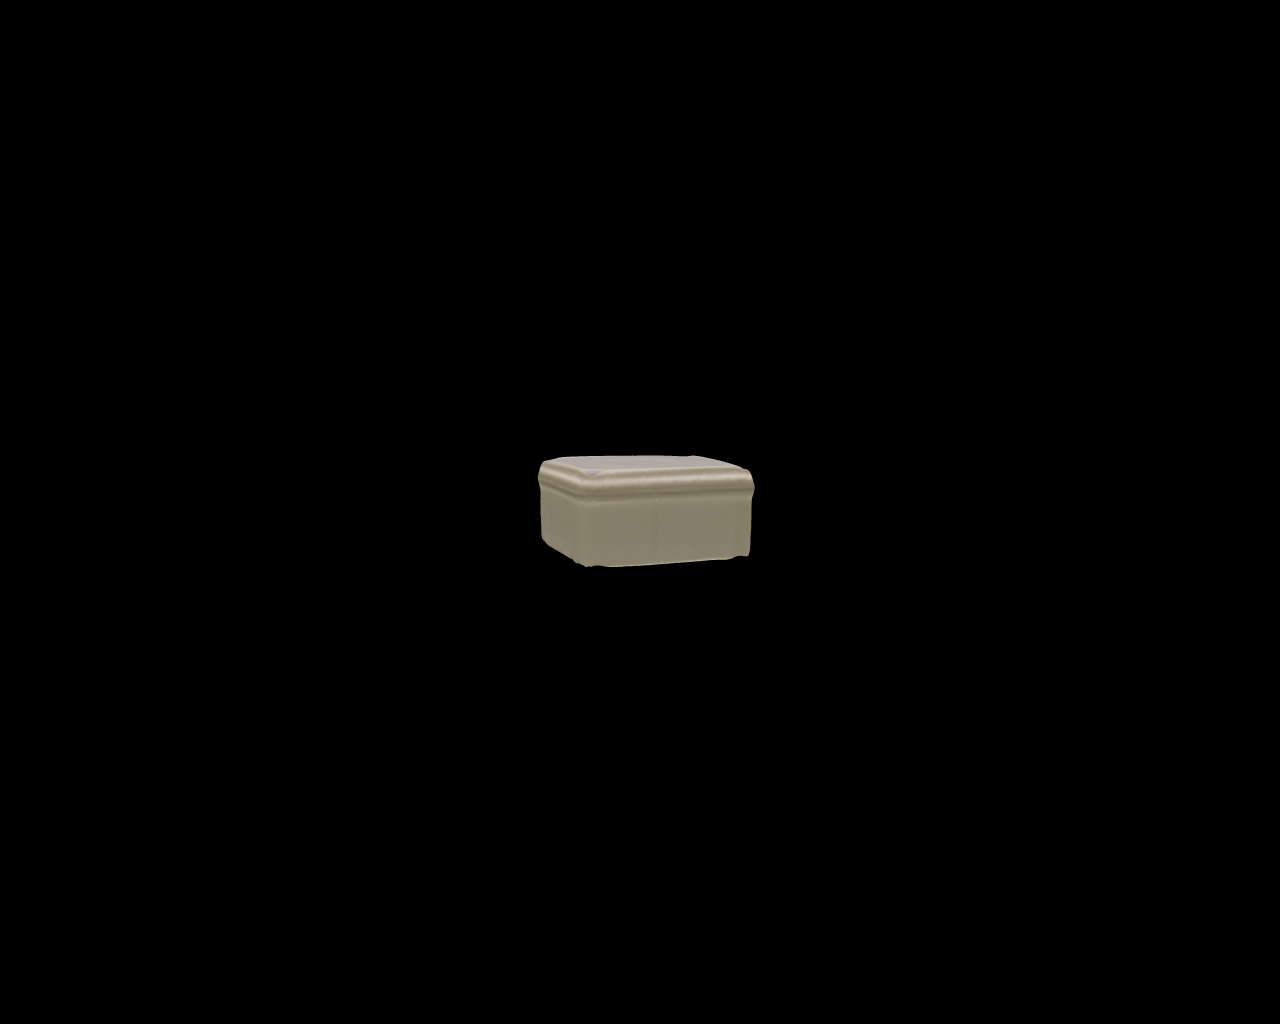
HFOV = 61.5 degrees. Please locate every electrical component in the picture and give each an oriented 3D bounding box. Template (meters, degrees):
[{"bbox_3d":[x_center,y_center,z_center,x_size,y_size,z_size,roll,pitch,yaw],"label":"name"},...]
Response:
[{"bbox_3d":[0.001,-0.003,0.650,0.109,0.056,0.109,-2,8,-18],"label":"electrical component"}]
